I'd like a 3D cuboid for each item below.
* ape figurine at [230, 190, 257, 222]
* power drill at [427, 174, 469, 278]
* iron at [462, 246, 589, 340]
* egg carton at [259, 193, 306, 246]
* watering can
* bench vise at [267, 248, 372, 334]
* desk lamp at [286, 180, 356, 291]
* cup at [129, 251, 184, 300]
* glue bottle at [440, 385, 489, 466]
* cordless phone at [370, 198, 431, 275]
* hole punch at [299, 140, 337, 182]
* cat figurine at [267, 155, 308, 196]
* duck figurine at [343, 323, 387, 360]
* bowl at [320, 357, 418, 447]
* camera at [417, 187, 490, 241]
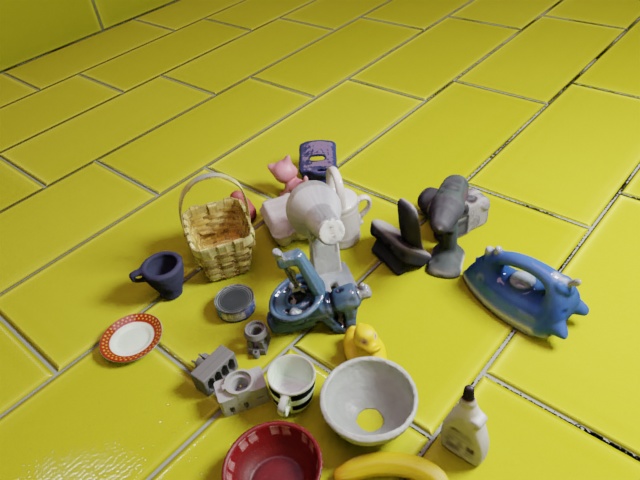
[{"bbox_3d":[-0.202,-0.087,1.446,0.076,0.092,0.078,17,46,26],"label":"ape figurine"},{"bbox_3d":[0.270,-0.024,1.212,0.075,0.209,0.230,8,43,17],"label":"power drill"},{"bbox_3d":[0.391,0.078,1.125,0.119,0.142,0.257,-36,48,-29],"label":"iron"},{"bbox_3d":[-0.083,-0.053,1.405,0.107,0.069,0.150,-19,42,-13],"label":"egg carton"},{"bbox_3d":[0.032,-0.077,1.320,0.173,0.194,0.100,-29,45,-23],"label":"watering can"},{"bbox_3d":[-0.013,0.087,1.116,0.207,0.220,0.121,-18,42,-12],"label":"bench vise"},{"bbox_3d":[0.011,0.004,1.214,0.118,0.214,0.202,-16,41,-10],"label":"desk lamp"},{"bbox_3d":[-0.350,0.090,1.260,0.118,0.095,0.091,-16,41,-10],"label":"cup"},{"bbox_3d":[0.228,0.281,0.890,0.077,0.173,0.037,27,51,34],"label":"glue bottle"},{"bbox_3d":[0.173,-0.032,1.253,0.094,0.185,0.147,-29,45,-23],"label":"cordless phone"},{"bbox_3d":[-0.003,-0.213,1.563,0.108,0.091,0.101,-3,41,5],"label":"hole punch"},{"bbox_3d":[-0.074,-0.162,1.494,0.127,0.118,0.067,28,52,35],"label":"cat figurine"},{"bbox_3d":[0.083,0.192,1.083,0.078,0.086,0.104,-25,43,-19],"label":"duck figurine"},{"bbox_3d":[0.084,0.287,0.981,0.167,0.075,0.167,-4,41,4],"label":"bowl"},{"bbox_3d":[0.307,-0.084,1.359,0.143,0.101,0.136,-24,43,-19],"label":"camera"}]
